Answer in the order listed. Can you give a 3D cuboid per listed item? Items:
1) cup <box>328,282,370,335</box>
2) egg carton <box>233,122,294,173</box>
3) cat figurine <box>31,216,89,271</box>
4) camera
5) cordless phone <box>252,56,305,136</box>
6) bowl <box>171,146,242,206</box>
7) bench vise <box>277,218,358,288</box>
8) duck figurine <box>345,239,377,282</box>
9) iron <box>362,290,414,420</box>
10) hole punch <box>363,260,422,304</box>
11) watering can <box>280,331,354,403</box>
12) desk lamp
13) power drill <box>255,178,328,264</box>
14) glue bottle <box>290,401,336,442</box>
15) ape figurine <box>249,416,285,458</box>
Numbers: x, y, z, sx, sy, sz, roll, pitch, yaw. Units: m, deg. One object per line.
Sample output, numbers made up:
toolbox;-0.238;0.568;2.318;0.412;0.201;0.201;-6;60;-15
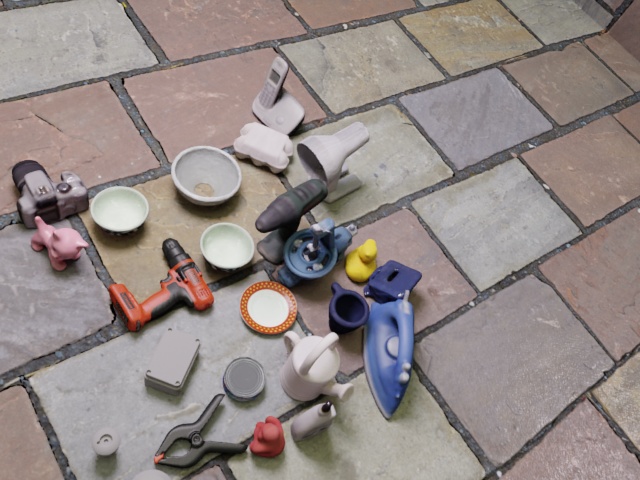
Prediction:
cup;0.048;0.160;1.278;0.092;0.095;0.117;-19;66;-28
egg carton;-0.145;-0.241;1.492;0.150;0.069;0.107;22;54;-4
cat figurine;-0.536;0.000;1.173;0.127;0.117;0.067;38;54;8
camera;-0.595;-0.118;1.241;0.143;0.100;0.136;-26;69;-30
cordless phone;-0.099;-0.382;1.528;0.147;0.185;0.094;42;55;11
bowl;-0.275;-0.142;1.380;0.168;0.074;0.167;9;56;-13
bench vise;0.002;-0.002;1.291;0.121;0.219;0.208;35;54;6
duck figurine;0.107;0.044;1.379;0.077;0.086;0.105;26;54;-1
iron;0.168;0.240;1.236;0.119;0.141;0.258;10;55;-12
hole punch;0.172;0.102;1.360;0.101;0.091;0.109;40;55;10
watering can;-0.004;0.248;1.141;0.173;0.194;0.101;28;54;1
desk lamp;0.033;-0.195;1.432;0.204;0.213;0.118;-30;71;-32
power drill;-0.078;-0.038;1.295;0.075;0.208;0.230;40;55;10
glue bottle;-0.003;0.339;1.095;0.078;0.173;0.037;-11;62;-24
ape figurine;-0.097;0.374;1.090;0.078;0.092;0.076;-33;72;-32
